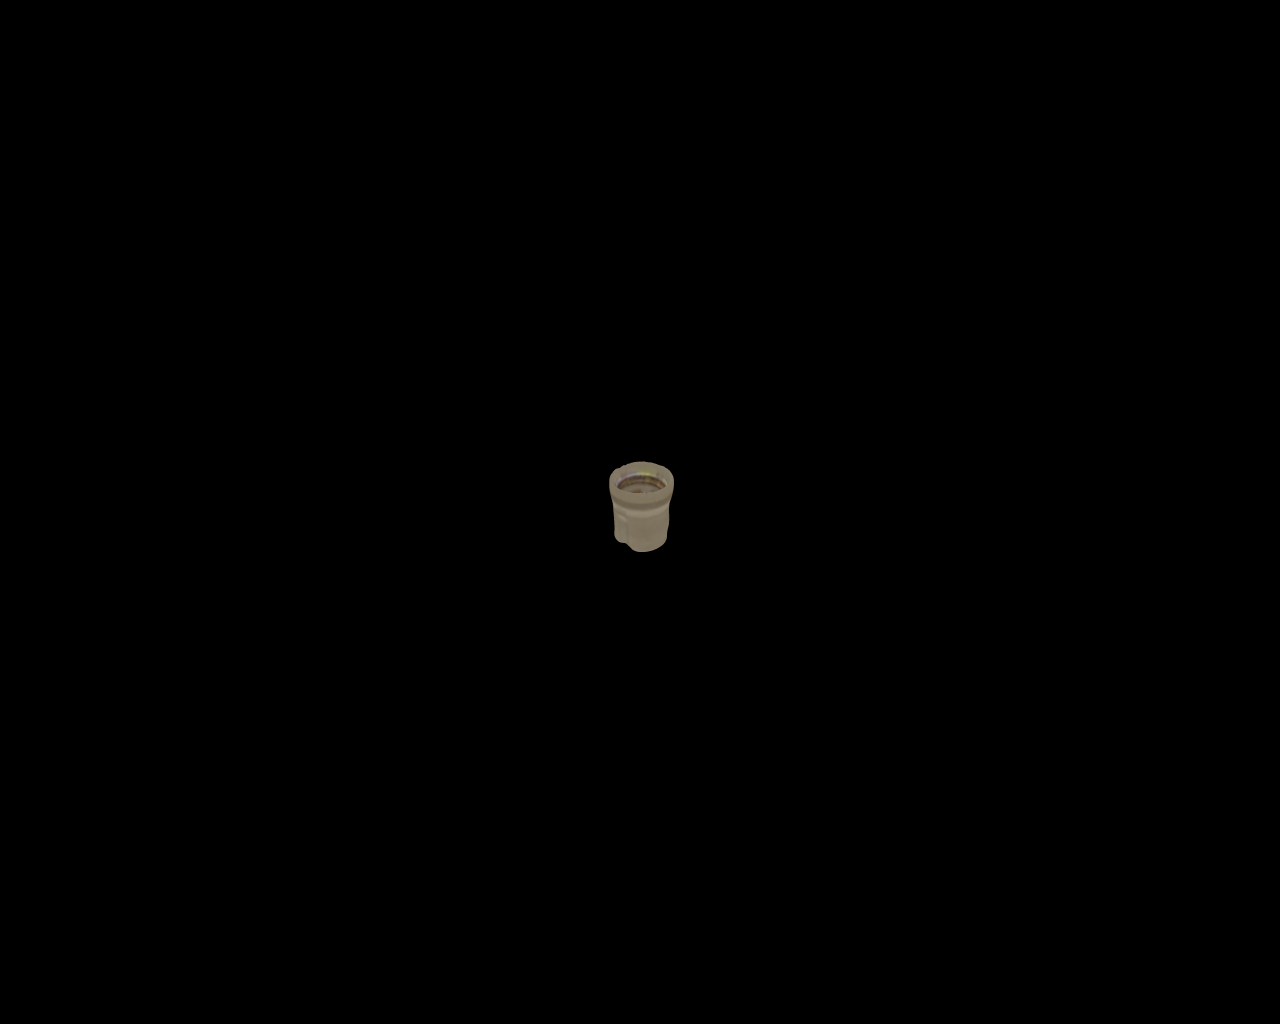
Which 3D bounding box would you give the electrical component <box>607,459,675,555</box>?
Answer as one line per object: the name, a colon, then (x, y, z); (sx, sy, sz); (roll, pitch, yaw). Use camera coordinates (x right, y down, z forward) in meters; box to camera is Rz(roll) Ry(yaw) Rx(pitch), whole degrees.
electrical component: (0.001, -0.003, 0.650); (0.040, 0.046, 0.040); (0, 33, 0)
